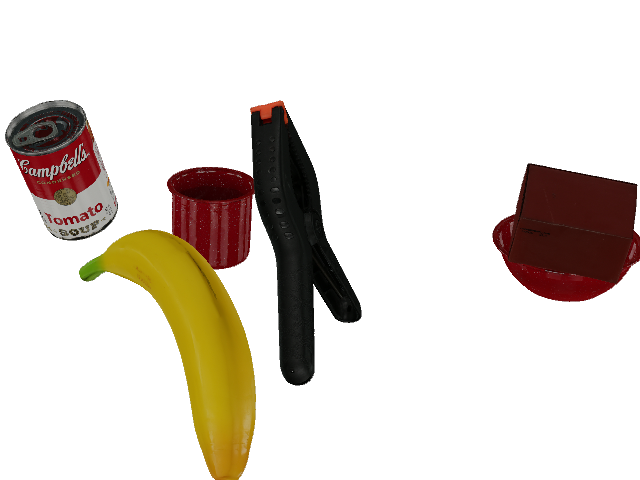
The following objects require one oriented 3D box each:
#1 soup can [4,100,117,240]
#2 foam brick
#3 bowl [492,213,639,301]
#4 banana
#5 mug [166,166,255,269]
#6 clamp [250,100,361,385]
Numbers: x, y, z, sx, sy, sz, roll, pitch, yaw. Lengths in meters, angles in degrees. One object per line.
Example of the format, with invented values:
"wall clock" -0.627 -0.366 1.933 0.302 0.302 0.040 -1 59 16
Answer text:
"soup can" -0.218 -0.058 0.906 0.068 0.068 0.102 -6 -46 6
"foam brick" 0.174 -0.012 0.738 0.078 0.051 0.053 12 -37 8
"bowl" 0.268 0.021 1.171 0.162 0.055 0.162 0 27 0
"banana" -0.077 0.048 0.606 0.037 0.070 0.198 13 24 -41
"mug" -0.111 -0.027 1.120 0.093 0.081 0.117 7 26 6
"clamp" -0.014 -0.005 0.846 0.036 0.210 0.164 -11 3 18
